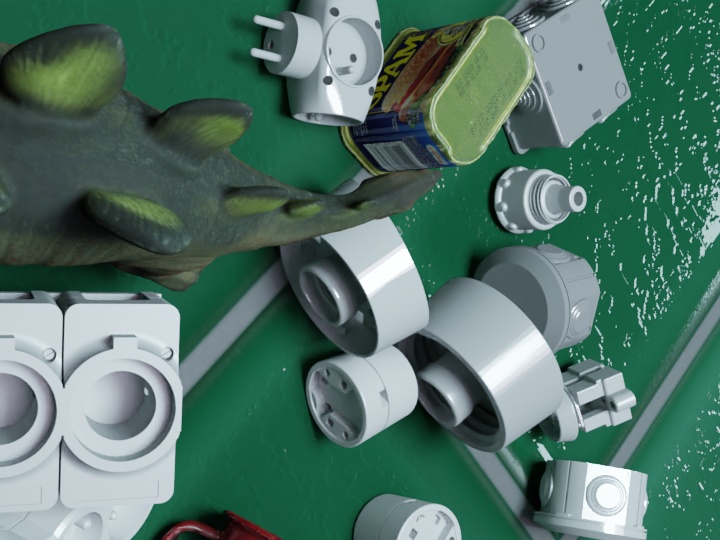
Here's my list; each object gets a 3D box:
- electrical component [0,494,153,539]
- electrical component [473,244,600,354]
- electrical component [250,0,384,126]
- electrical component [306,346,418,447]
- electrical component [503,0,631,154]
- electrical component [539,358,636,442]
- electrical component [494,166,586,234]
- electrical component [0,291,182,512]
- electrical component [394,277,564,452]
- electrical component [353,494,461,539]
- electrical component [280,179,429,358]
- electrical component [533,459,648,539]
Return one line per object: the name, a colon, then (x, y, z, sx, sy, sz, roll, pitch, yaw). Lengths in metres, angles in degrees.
electrical component: (-0.167, 0.120, 0.522, 0.138, 0.074, 0.052, -36, 143, -58)
electrical component: (0.119, 0.021, 0.735, 0.051, 0.080, 0.080, -11, 99, -42)
electrical component: (-0.030, -0.129, 0.633, 0.079, 0.044, 0.077, 7, 88, -37)
electrical component: (0.002, 0.075, 0.662, 0.047, 0.055, 0.055, -20, 104, -39)
electrical component: (0.139, -0.141, 0.761, 0.100, 0.048, 0.099, -36, 112, -30)
electrical component: (0.158, 0.095, 0.781, 0.055, 0.066, 0.048, -20, 105, -15)
electrical component: (0.128, -0.049, 0.748, 0.048, 0.062, 0.048, -2, 93, -38)
electrical component: (-0.159, 0.056, 0.472, 0.150, 0.062, 0.089, 1, 95, -20)
electrical component: (0.068, 0.066, 0.681, 0.060, 0.108, 0.108, -37, 113, -24)
electrical component: (0.029, 0.173, 0.690, 0.055, 0.047, 0.055, -2, 93, -38)
electrical component: (0.000, 0.000, 0.632, 0.064, 0.099, 0.099, -33, 112, -25)
electrical component: (0.168, 0.168, 0.779, 0.080, 0.080, 0.051, 19, 75, -37)
